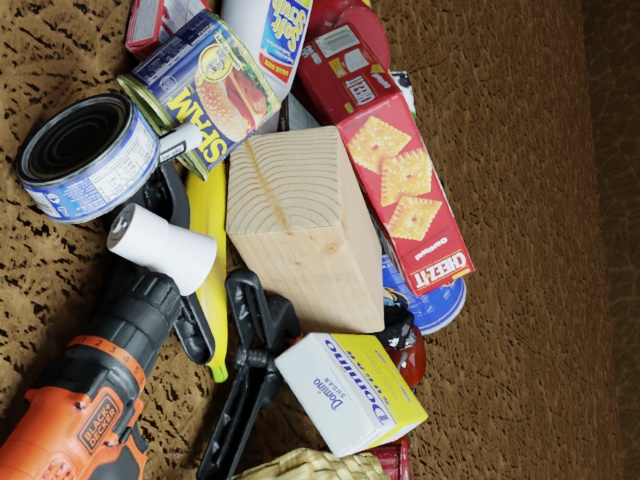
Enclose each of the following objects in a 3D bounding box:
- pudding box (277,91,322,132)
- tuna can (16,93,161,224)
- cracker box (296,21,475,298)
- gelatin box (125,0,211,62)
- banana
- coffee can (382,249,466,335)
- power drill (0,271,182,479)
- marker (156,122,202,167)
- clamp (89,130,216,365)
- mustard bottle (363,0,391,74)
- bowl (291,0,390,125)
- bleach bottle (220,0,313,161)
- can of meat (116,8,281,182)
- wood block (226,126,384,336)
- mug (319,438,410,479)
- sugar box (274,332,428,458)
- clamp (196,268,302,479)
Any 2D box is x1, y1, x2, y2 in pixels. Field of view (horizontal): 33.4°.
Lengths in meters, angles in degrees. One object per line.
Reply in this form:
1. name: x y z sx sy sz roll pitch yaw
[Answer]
1. pudding box: -0.024 -0.080 1.018 0.113 0.039 0.090 42 42 -60
2. tuna can: -0.144 -0.052 0.660 0.033 0.086 0.086 59 31 -38
3. cracker box: 0.057 -0.074 1.001 0.213 0.072 0.164 64 0 -37
4. gelatin box: -0.118 -0.166 0.838 0.073 0.030 0.089 49 39 -54
5. banana: -0.091 0.011 0.833 0.070 0.037 0.198 112 -23 -78
6. coffee can: 0.091 0.024 1.166 0.140 0.103 0.102 59 31 -42
7. power drill: -0.112 0.138 0.675 0.184 0.057 0.187 -58 134 -39
8. marker: -0.129 -0.050 0.723 0.120 0.020 0.020 -34 115 -38
9. clamp: -0.115 0.010 0.761 0.120 0.039 0.171 33 54 -56
10. mustard bottle: 0.038 -0.213 1.189 0.096 0.058 0.191 -50 127 -54
11. bowl: 0.022 -0.187 1.081 0.161 0.055 0.162 -1 91 -49
12. bleach bottle: -0.052 -0.177 0.959 0.102 0.068 0.251 49 41 -52
13. can of meat: -0.088 -0.109 0.798 0.084 0.058 0.102 -43 135 -10
14. wood block: -0.007 0.001 0.909 0.206 0.090 0.091 64 24 -59
15. mug: 0.038 0.234 0.965 0.117 0.081 0.093 -75 160 -64
16. sugar box: 0.031 0.125 0.888 0.093 0.048 0.176 56 10 15
17. clamp: -0.048 0.085 0.848 0.209 0.036 0.164 -43 143 -73
